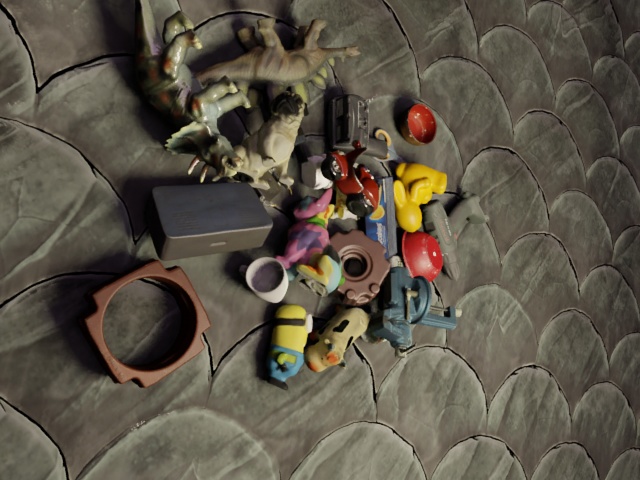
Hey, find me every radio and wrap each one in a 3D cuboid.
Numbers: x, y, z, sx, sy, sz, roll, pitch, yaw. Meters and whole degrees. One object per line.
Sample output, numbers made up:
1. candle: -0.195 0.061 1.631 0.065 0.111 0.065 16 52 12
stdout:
1. radio: -0.221 -0.043 1.063 0.229 0.073 0.131 -8 56 -38

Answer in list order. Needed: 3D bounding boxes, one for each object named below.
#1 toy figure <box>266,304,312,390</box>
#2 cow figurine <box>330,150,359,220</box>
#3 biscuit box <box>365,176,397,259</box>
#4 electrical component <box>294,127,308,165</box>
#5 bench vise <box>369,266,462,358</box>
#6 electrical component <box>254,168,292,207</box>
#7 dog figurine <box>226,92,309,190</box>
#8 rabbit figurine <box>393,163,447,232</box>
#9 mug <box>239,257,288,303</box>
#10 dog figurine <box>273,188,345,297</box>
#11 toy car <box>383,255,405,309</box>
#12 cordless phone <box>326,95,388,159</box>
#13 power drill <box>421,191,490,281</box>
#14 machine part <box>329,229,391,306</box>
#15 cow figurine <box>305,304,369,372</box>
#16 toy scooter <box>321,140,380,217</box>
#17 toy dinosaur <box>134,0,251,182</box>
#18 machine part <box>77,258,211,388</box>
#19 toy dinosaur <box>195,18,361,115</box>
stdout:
1. toy figure: -0.073 0.228 1.168 0.089 0.082 0.180 29 72 -31
2. cow figurine: 0.067 -0.132 1.308 0.098 0.068 0.167 -1 89 -40
3. biscuit box: 0.149 -0.055 1.334 0.063 0.059 0.202 -21 108 -60
4. electrical component: -0.071 -0.226 1.219 0.048 0.075 0.119 -23 102 -34
5. bench vise: 0.238 0.178 1.281 0.240 0.129 0.224 13 53 -22
6. electrical component: -0.112 -0.116 1.196 0.102 0.045 0.078 -39 108 -31
7. dog figurine: -0.118 -0.217 1.141 0.121 0.173 0.190 56 40 -60
8. rabbit figurine: 0.237 -0.110 1.394 0.162 0.122 0.173 23 73 -26
9. mug: -0.118 0.091 1.144 0.107 0.110 0.081 73 34 -62
10. dog figurine: -0.002 -0.004 1.194 0.219 0.192 0.108 -60 160 -20
11. toy car: 0.193 0.140 1.376 0.073 0.056 0.201 6 82 -35
12. cordless phone: 0.107 -0.280 1.345 0.184 0.089 0.146 6 81 -39
13. power drill: 0.387 -0.028 1.523 0.207 0.086 0.231 -34 102 -25
14. machine part: 0.076 0.061 1.257 0.179 0.056 0.179 2 70 -5
15. cow figurine: 0.040 0.225 1.218 0.195 0.127 0.085 -41 105 -33
16. toy scooter: 0.084 -0.150 1.231 0.183 0.075 0.135 48 54 -29
17. toy dinosaur: -0.275 -0.296 1.031 0.192 0.131 0.404 -37 99 5
18. machine part: -0.324 0.152 0.997 0.201 0.087 0.201 -32 105 -32
19. toy dinosaur: -0.110 -0.380 1.190 0.471 0.105 0.198 -14 98 -24
